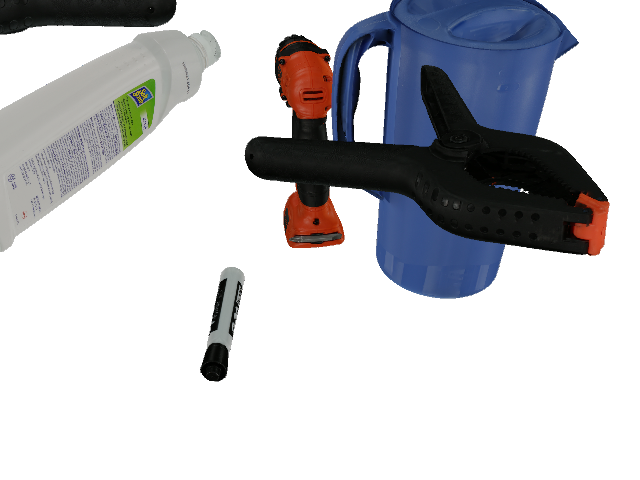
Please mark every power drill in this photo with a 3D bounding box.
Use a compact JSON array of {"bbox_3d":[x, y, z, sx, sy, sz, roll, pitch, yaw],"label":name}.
[{"bbox_3d":[-0.015,-0.100,1.043,0.057,0.188,0.184,-5,23,-3],"label":"power drill"}]

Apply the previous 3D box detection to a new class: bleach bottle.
[{"bbox_3d":[-0.186,-0.098,0.882,0.250,0.068,0.103,-37,-26,-26],"label":"bleach bottle"}]

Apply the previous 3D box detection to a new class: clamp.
[{"bbox_3d":[-0.174,-0.140,0.603,0.171,0.039,0.120,-6,23,-14],"label":"clamp"},{"bbox_3d":[0.068,-0.041,0.615,0.164,0.036,0.210,-23,38,-27],"label":"clamp"}]

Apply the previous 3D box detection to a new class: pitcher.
[{"bbox_3d":[0.099,-0.076,0.868,0.149,0.243,0.144,25,38,27],"label":"pitcher"}]

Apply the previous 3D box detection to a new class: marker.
[{"bbox_3d":[-0.072,0.061,0.786,0.020,0.020,0.121,0,33,3],"label":"marker"}]
